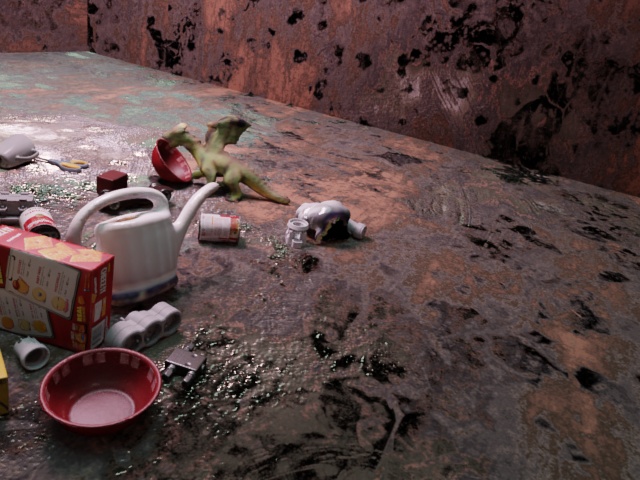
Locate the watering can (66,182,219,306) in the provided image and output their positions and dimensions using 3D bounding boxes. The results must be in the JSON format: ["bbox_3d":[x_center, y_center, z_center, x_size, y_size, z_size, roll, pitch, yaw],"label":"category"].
[{"bbox_3d":[-0.328,0.000,1.034,0.104,0.222,0.351,6,16,39],"label":"watering can"}]

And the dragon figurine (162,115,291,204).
[{"bbox_3d":[-0.272,-0.254,1.561,0.410,0.238,0.124,10,23,-6],"label":"dragon figurine"}]

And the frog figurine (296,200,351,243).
[{"bbox_3d":[0.004,-0.073,1.443,0.138,0.119,0.162,-23,48,-20],"label":"frog figurine"}]
